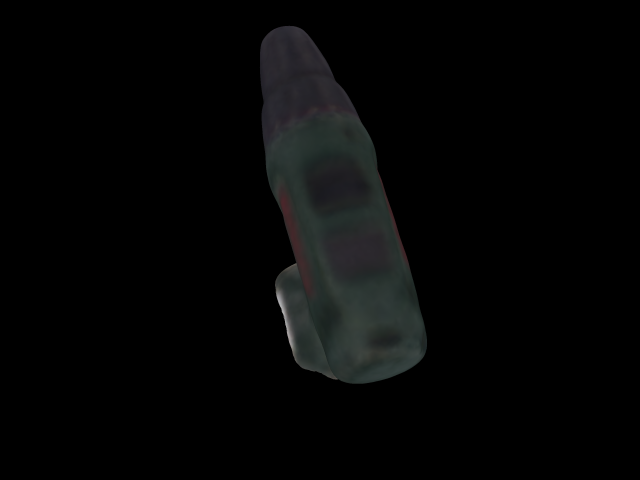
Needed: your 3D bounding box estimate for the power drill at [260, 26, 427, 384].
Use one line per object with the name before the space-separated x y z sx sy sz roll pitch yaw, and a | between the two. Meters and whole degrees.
power drill | 0.004 0.001 0.400 0.076 0.208 0.229 -15 58 -9
